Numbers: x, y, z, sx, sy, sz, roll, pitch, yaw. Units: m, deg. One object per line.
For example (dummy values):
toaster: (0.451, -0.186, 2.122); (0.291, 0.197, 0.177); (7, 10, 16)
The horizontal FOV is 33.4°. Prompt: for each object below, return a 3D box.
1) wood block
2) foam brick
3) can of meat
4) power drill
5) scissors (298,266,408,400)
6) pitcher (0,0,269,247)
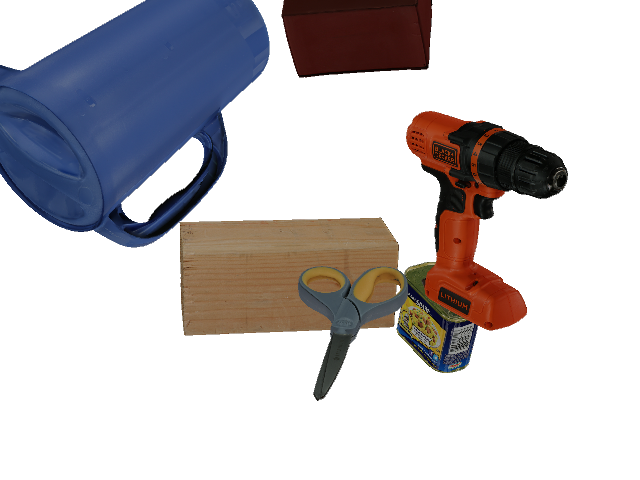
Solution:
wood block: (-0.034, 0.034, 1.057); (0.206, 0.091, 0.090); (-1, 19, -9)
foam brick: (0.022, -0.130, 0.605); (0.078, 0.053, 0.051); (-2, -33, 14)
can of meat: (0.133, 0.088, 1.203); (0.057, 0.084, 0.102); (-14, 40, -28)
power drill: (0.152, -0.016, 0.979); (0.057, 0.188, 0.185); (-17, 28, -29)
scissors: (0.003, 0.060, 0.797); (0.096, 0.016, 0.201); (12, 25, 24)
pitcher: (-0.145, -0.117, 0.891); (0.145, 0.149, 0.242); (21, 47, 29)
